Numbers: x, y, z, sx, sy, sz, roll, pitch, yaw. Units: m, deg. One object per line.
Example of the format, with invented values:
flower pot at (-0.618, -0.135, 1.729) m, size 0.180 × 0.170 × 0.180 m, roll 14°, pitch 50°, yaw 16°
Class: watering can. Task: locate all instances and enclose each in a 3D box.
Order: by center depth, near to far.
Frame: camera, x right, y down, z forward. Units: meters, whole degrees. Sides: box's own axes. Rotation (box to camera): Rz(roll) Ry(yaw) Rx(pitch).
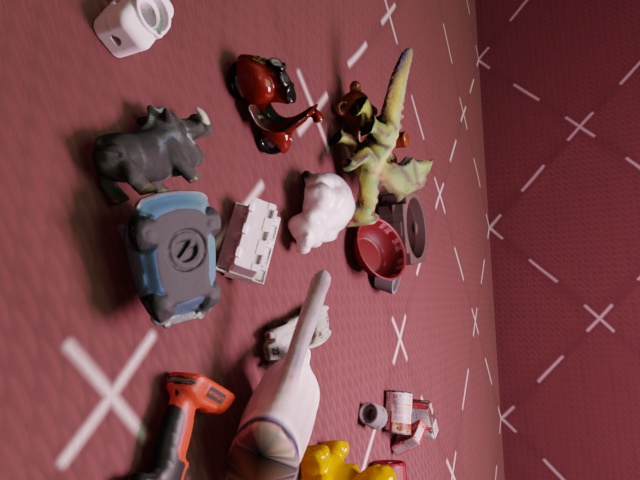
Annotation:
watering can at (-0.052, 0.230, 0.762) m, size 0.228 × 0.104 × 0.341 m, roll -63°, pitch 167°, yaw -64°

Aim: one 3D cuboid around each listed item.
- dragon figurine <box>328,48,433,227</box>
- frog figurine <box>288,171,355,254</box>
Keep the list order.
dragon figurine at (0.165, -0.208, 1.188) m, size 0.240 × 0.123 × 0.411 m, roll 36°, pitch 88°, yaw -32°
frog figurine at (0.003, -0.050, 0.991) m, size 0.163 × 0.123 × 0.134 m, roll -76°, pitch 168°, yaw -53°
